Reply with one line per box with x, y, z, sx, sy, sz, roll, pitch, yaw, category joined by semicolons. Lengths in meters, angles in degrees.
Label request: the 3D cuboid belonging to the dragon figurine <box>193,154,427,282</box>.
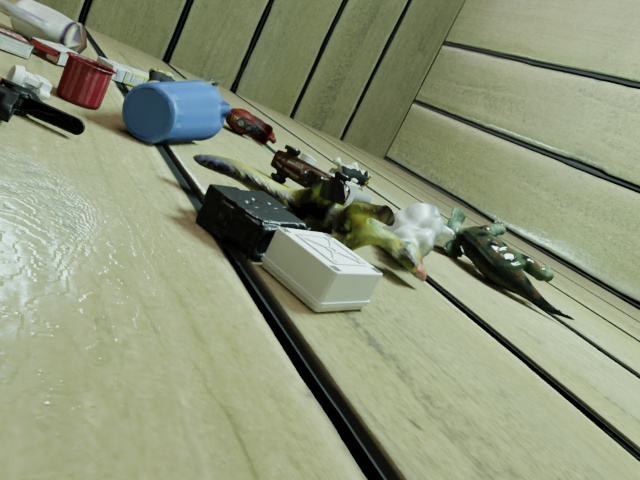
0.003;-0.044;0.871;0.411;0.122;0.242;29;4;8;dragon figurine

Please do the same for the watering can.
-0.761;-0.591;1.439;0.223;0.103;0.351;24;7;-14;watering can

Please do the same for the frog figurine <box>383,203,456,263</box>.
0.172;-0.011;1.002;0.137;0.123;0.160;-5;-1;41;frog figurine
